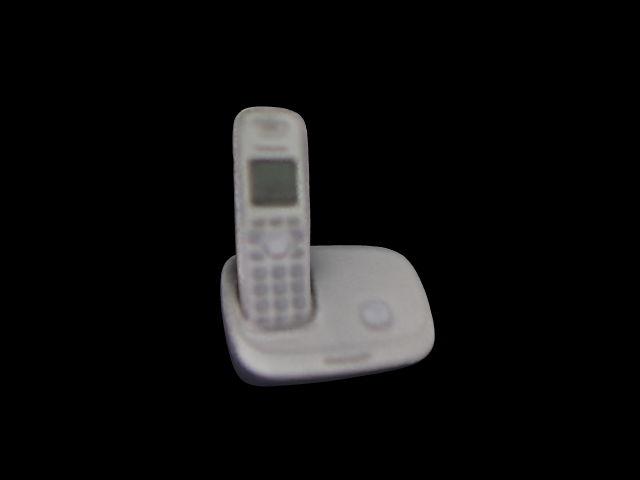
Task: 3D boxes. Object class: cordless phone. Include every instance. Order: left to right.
[{"bbox_3d":[0.004,0.001,0.400,0.148,0.185,0.094,-2,7,-19],"label":"cordless phone"}]
